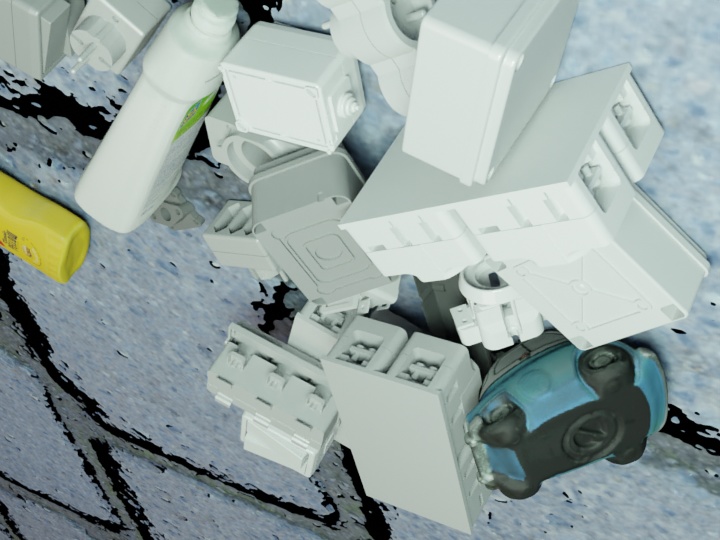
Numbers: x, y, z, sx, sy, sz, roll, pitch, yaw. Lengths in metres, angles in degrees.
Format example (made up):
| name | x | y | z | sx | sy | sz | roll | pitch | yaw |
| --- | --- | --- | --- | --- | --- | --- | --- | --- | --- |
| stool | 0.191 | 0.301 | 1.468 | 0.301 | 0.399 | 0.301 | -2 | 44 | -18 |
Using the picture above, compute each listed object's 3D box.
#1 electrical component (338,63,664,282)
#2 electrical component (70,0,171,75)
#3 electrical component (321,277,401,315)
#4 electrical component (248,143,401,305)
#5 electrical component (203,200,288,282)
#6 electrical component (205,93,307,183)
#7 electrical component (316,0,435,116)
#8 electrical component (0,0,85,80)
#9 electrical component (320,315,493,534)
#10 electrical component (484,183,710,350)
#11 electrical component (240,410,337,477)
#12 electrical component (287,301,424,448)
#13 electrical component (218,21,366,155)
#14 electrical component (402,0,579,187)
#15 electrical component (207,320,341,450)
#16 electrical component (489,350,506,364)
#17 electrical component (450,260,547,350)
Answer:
| name | x | y | z | sx | sy | sz | roll | pitch | yaw |
| --- | --- | --- | --- | --- | --- | --- | --- | --- | --- |
| electrical component | 0.090 | -0.056 | 0.692 | 0.186 | 0.105 | 0.060 | -8 | 130 | 46 |
| electrical component | -0.189 | -0.174 | 0.800 | 0.047 | 0.076 | 0.066 | 40 | 147 | -12 |
| electrical component | 0.000 | 0.000 | 0.881 | 0.064 | 0.081 | 0.042 | 26 | 156 | -34 |
| electrical component | -0.025 | -0.034 | 0.791 | 0.078 | 0.057 | 0.113 | -19 | 140 | 16 |
| electrical component | -0.088 | -0.018 | 0.951 | 0.066 | 0.047 | 0.076 | 6 | 139 | 35 |
| electrical component | -0.067 | -0.099 | 0.816 | 0.089 | 0.055 | 0.050 | 21 | 146 | 18 |
| electrical component | 0.006 | -0.155 | 0.680 | 0.074 | 0.052 | 0.138 | -7 | 131 | 46 |
| electrical component | -0.248 | -0.203 | 0.827 | 0.061 | 0.061 | 0.096 | 30 | 148 | 4 |
| electrical component | 0.047 | 0.127 | 0.895 | 0.105 | 0.060 | 0.186 | 15 | 140 | 29 |
| electrical component | 0.162 | -0.007 | 0.742 | 0.109 | 0.056 | 0.109 | 41 | 147 | -14 |
| electrical component | -0.075 | 0.149 | 1.035 | 0.096 | 0.061 | 0.061 | 27 | 148 | 9 |
| electrical component | -0.014 | 0.091 | 1.020 | 0.105 | 0.060 | 0.186 | 29 | 148 | 6 |
| electrical component | -0.038 | -0.128 | 0.747 | 0.096 | 0.061 | 0.061 | 17 | 145 | 24 |
| electrical component | 0.076 | -0.123 | 0.612 | 0.056 | 0.108 | 0.108 | 27 | 148 | 14 |
| electrical component | -0.073 | 0.106 | 0.973 | 0.121 | 0.063 | 0.078 | 27 | 147 | 9 |
| electrical component | 0.135 | 0.094 | 0.915 | 0.078 | 0.040 | 0.040 | 39 | 147 | -10 |
| electrical component | 0.107 | 0.019 | 0.816 | 0.078 | 0.058 | 0.057 | -19 | 130 | 1 |
